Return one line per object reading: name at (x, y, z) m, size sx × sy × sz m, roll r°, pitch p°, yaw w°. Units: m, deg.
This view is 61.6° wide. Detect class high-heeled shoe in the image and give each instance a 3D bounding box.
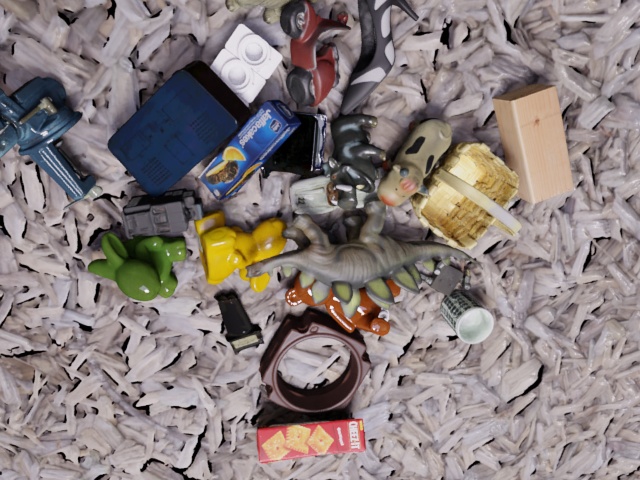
high-heeled shoe at (0.070, -0.358, 0.949) m, size 0.145 × 0.086 × 0.248 m, roll 34°, pitch 93°, yaw -16°

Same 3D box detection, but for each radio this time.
radio at (-0.244, -0.186, 0.916) m, size 0.229 × 0.073 × 0.131 m, roll -34°, pitch 109°, yaw 26°

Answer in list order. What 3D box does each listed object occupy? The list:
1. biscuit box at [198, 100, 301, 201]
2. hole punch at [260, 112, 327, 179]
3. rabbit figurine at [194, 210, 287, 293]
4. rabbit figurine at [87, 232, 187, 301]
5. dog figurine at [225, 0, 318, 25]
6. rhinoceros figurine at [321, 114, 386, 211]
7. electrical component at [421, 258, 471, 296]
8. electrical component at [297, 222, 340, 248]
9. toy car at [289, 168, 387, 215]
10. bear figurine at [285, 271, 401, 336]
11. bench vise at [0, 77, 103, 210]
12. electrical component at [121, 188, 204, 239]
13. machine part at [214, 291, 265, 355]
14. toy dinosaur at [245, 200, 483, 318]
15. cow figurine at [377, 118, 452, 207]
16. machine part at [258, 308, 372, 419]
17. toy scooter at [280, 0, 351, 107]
biscuit box at (-0.125, -0.158, 0.950) m, size 0.202 × 0.063 × 0.059 m, roll -43°, pitch 85°, yaw 26°
hole punch at (-0.047, -0.182, 0.992) m, size 0.116 × 0.092 × 0.142 m, roll 11°, pitch 110°, yaw 18°
rabbit figurine at (-0.137, 0.019, 1.020) m, size 0.173 × 0.122 × 0.162 m, roll -19°, pitch 113°, yaw -22°
rabbit figurine at (-0.322, 0.044, 0.964) m, size 0.159 × 0.170 × 0.121 m, roll 27°, pitch 101°, yaw -16°
dog figurine at (-0.076, -0.413, 0.851) m, size 0.172 × 0.191 × 0.121 m, roll -5°, pitch 108°, yaw -9°
rhinoceros figurine at (0.058, -0.144, 0.971) m, size 0.112 × 0.073 × 0.190 m, roll 2°, pitch 68°, yaw -11°
electrical component at (0.268, 0.077, 1.133) m, size 0.102 × 0.045 × 0.078 m, roll 33°, pitch 98°, yaw -17°
electrical component at (-0.002, -0.003, 1.069) m, size 0.063 × 0.021 × 0.094 m, roll 35°, pitch 78°, yaw -6°
toy car at (0.040, -0.095, 1.038) m, size 0.202 × 0.056 × 0.073 m, roll -8°, pitch 108°, yaw -6°
bear figurine at (0.041, 0.106, 1.068) m, size 0.196 × 0.132 × 0.120 m, roll 28°, pitch 71°, yaw -19°
bench vise at (-0.452, -0.151, 0.876) m, size 0.129 × 0.224 × 0.240 m, roll -22°, pitch 124°, yaw 15°
electrical component at (-0.280, -0.051, 0.971) m, size 0.134 × 0.115 × 0.058 m, roll -8°, pitch 110°, yaw -5°
machine part at (-0.169, 0.167, 1.098) m, size 0.084 × 0.039 × 0.138 m, roll -20°, pitch 111°, yaw 7°
toy dinosaur at (0.093, 0.035, 1.010) m, size 0.471 × 0.105 × 0.198 m, roll -10°, pitch 75°, yaw -18°
cow figurine at (0.174, -0.140, 0.982) m, size 0.085 × 0.127 × 0.195 m, roll 40°, pitch 76°, yaw -14°
machine part at (-0.011, 0.261, 1.126) m, size 0.201 × 0.087 × 0.201 m, roll 27°, pitch 101°, yaw -17°
toy scooter at (0.001, -0.332, 0.943) m, size 0.135 × 0.075 × 0.183 m, roll -32°, pitch 134°, yaw -29°
